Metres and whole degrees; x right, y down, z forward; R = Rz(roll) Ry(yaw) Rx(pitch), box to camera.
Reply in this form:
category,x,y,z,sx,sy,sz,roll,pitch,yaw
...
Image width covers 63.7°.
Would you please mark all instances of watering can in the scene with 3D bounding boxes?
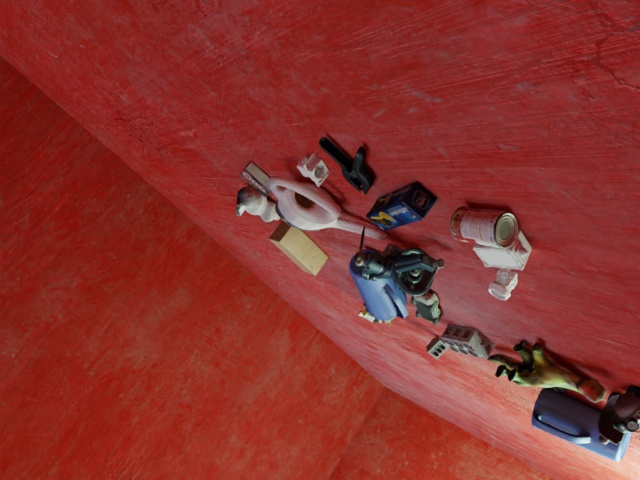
category,x,y,z,sx,sy,sz,roll,pitch,yaw
watering can,0.004,-0.072,1.421,0.346,0.105,0.222,30,165,-9

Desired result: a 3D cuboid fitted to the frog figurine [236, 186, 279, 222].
category,x,y,z,sx,sy,sz,roll,pitch,yaw
frog figurine,-0.207,-0.125,1.779,0.159,0.125,0.135,1,155,-7

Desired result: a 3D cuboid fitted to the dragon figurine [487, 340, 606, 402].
category,x,y,z,sx,sy,sz,roll,pitch,yaw
dragon figurine,0.622,0.376,1.395,0.243,0.123,0.407,27,173,5
